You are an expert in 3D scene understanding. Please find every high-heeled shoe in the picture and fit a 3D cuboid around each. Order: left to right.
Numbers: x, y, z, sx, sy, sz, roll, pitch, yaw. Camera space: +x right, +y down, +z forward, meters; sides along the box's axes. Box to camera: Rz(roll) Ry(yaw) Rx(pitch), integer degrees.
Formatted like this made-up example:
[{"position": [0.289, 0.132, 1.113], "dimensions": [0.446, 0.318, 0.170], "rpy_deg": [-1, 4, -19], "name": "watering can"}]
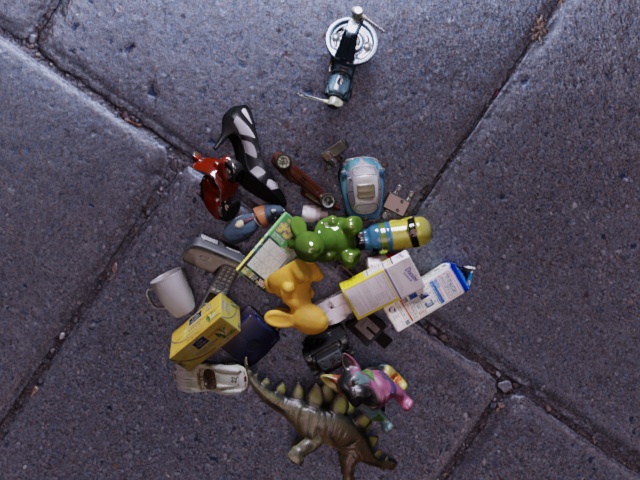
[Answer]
[{"position": [-0.145, -0.201, 1.285], "dimensions": [0.248, 0.086, 0.145], "rpy_deg": [43, 63, -19], "name": "high-heeled shoe"}]

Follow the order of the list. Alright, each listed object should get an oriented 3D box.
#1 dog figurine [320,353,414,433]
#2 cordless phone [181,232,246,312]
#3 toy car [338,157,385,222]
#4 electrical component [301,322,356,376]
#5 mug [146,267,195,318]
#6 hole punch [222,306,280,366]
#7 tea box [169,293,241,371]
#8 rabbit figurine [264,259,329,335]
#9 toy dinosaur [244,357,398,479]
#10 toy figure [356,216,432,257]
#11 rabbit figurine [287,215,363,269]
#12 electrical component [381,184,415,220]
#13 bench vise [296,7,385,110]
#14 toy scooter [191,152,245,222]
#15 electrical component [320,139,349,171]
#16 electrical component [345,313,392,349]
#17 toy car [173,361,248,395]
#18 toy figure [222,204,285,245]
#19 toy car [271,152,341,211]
[{"position": [0.101, 0.325, 1.229], "dimensions": [0.219, 0.192, 0.108], "rpy_deg": [39, 103, -22], "name": "dog figurine"}, {"position": [-0.271, 0.087, 1.273], "dimensions": [0.146, 0.089, 0.184], "rpy_deg": [24, 102, -22], "name": "cordless phone"}, {"position": [0.100, -0.119, 1.266], "dimensions": [0.109, 0.103, 0.161], "rpy_deg": [-3, 92, 0], "name": "toy car"}, {"position": [0.019, 0.257, 1.267], "dimensions": [0.115, 0.134, 0.058], "rpy_deg": [-31, 106, 0], "name": "electrical component"}, {"position": [-0.355, 0.134, 1.282], "dimensions": [0.110, 0.081, 0.107], "rpy_deg": [-26, 101, 1], "name": "mug"}, {"position": [-0.168, 0.236, 1.289], "dimensions": [0.115, 0.092, 0.142], "rpy_deg": [44, 89, -7], "name": "hole punch"}, {"position": [-0.268, 0.215, 1.256], "dimensions": [0.169, 0.098, 0.068], "rpy_deg": [-41, 119, 12], "name": "tea box"}, {"position": [-0.052, 0.144, 1.237], "dimensions": [0.162, 0.122, 0.173], "rpy_deg": [-31, 83, 7], "name": "rabbit figurine"}, {"position": [-0.001, 0.443, 1.300], "dimensions": [0.471, 0.105, 0.198], "rpy_deg": [28, 85, -12], "name": "toy dinosaur"}, {"position": [0.176, -0.008, 1.280], "dimensions": [0.180, 0.089, 0.082], "rpy_deg": [-7, 99, -3], "name": "toy figure"}, {"position": [-0.003, -0.004, 1.220], "dimensions": [0.159, 0.170, 0.121], "rpy_deg": [22, 112, 31], "name": "rabbit figurine"}, {"position": [0.188, -0.085, 1.309], "dimensions": [0.063, 0.021, 0.094], "rpy_deg": [28, 92, -3], "name": "electrical component"}, {"position": [0.059, -0.414, 1.189], "dimensions": [0.129, 0.240, 0.223], "rpy_deg": [28, 77, 1], "name": "bench vise"}, {"position": [-0.245, -0.134, 1.246], "dimensions": [0.135, 0.075, 0.183], "rpy_deg": [31, 136, 13], "name": "toy scooter"}, {"position": [0.036, -0.199, 1.264], "dimensions": [0.078, 0.102, 0.045], "rpy_deg": [-32, 98, 10], "name": "electrical component"}, {"position": [0.126, 0.222, 1.314], "dimensions": [0.075, 0.048, 0.119], "rpy_deg": [-44, 92, 2], "name": "electrical component"}, {"position": [-0.266, 0.327, 1.284], "dimensions": [0.202, 0.056, 0.073], "rpy_deg": [-3, 95, 21], "name": "toy car"}, {"position": [-0.158, -0.045, 1.282], "dimensions": [0.154, 0.064, 0.057], "rpy_deg": [-31, 96, -1], "name": "toy figure"}, {"position": [-0.034, -0.132, 1.268], "dimensions": [0.202, 0.089, 0.053], "rpy_deg": [42, 91, -5], "name": "toy car"}]
